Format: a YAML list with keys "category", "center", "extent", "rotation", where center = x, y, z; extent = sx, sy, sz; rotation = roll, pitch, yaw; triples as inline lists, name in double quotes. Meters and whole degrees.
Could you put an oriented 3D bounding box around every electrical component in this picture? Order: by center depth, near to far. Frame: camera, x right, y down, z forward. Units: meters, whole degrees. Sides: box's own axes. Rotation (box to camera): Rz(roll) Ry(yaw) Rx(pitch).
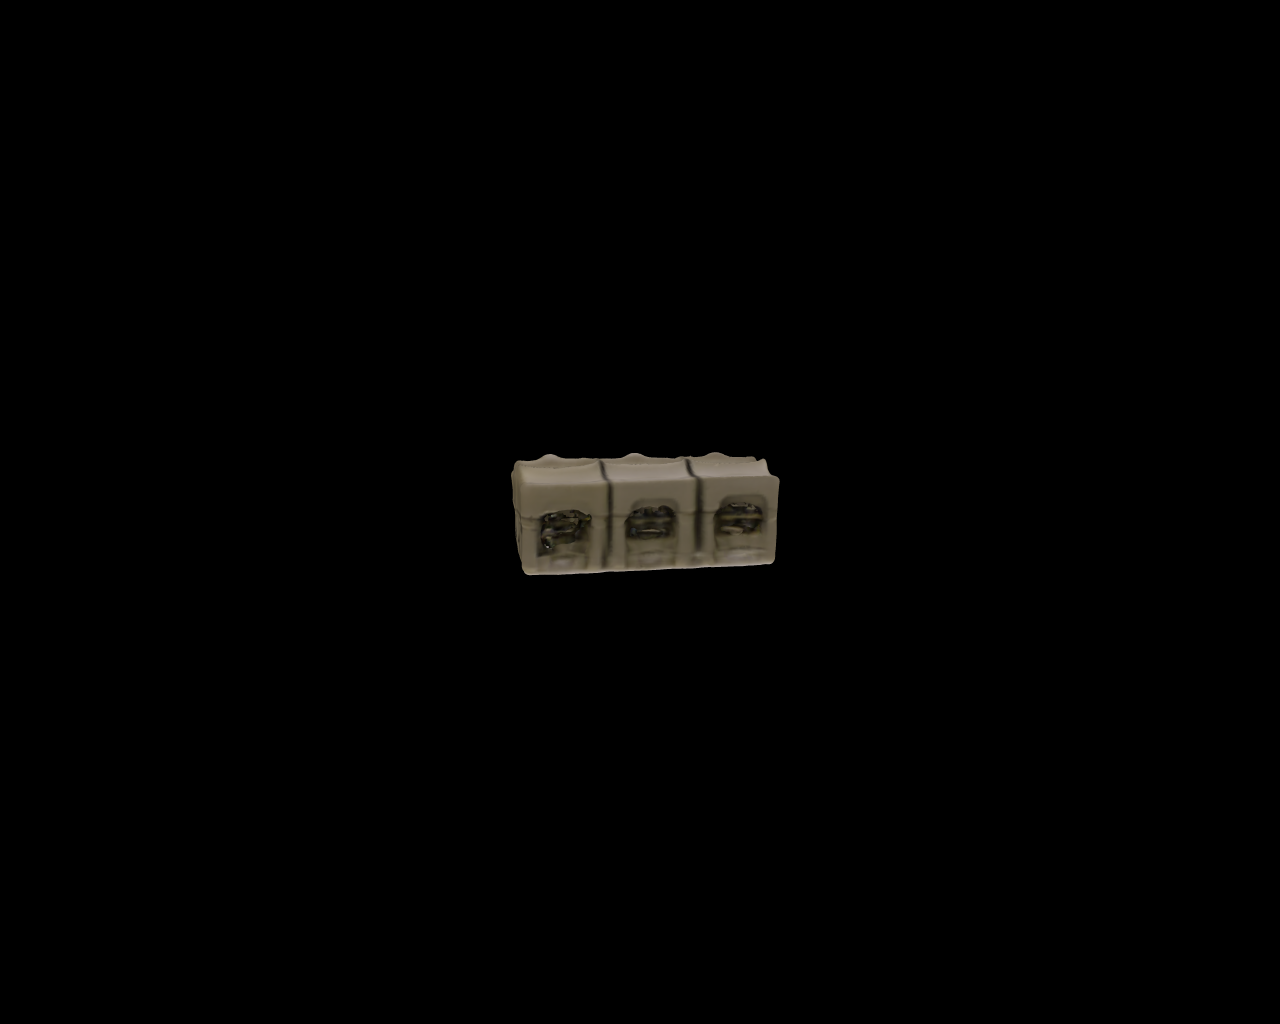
- category: "electrical component"
  center: [0.001, -0.003, 0.650]
  extent: [0.150, 0.061, 0.089]
  rotation: [-1, 8, -9]
